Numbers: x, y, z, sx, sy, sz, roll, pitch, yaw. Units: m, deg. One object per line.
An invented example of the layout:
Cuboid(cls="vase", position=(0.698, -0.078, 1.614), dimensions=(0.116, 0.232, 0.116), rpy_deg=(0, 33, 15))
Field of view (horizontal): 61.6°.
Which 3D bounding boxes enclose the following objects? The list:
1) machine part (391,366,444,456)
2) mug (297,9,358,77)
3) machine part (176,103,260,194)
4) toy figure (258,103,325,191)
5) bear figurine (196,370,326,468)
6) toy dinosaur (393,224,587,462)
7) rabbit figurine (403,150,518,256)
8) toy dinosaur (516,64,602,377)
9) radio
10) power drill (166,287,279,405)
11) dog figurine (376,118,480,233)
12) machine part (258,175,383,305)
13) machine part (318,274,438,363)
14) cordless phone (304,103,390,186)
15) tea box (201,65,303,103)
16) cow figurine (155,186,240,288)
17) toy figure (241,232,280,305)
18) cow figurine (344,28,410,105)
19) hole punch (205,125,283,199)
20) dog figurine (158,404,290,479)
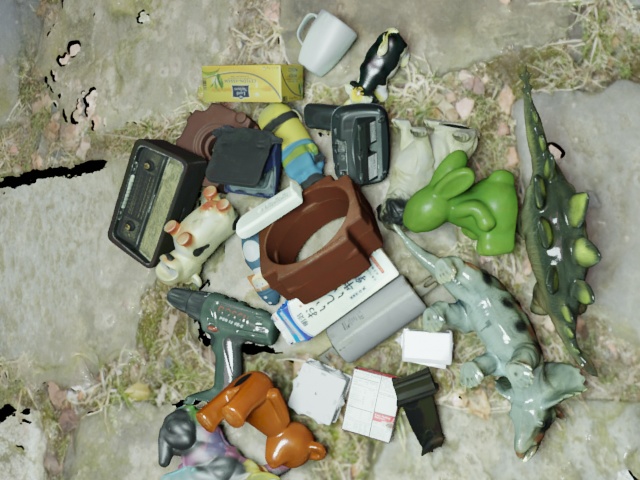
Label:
Cuboid(cls="machine part", position=(0.170, 0.285, 0.894), dimensions=(0.084, 0.039, 0.138), rpy_deg=(-17, 95, -10))
Cuboid(cls="mug", position=(-0.001, -0.373, 1.020), dimensions=(0.110, 0.081, 0.107), rpy_deg=(37, 104, 12))
Cuboid(cls="machine part", position=(-0.200, -0.181, 1.058), dimensions=(0.180, 0.056, 0.179), rpy_deg=(-2, 83, 16))
Cuboid(cls="toy figure", position=(-0.048, -0.175, 1.001), dimensions=(0.082, 0.089, 0.180), rpy_deg=(-28, 74, 4))
Cuboid(cls="bear figurine", position=(-0.092, 0.323, 0.903), dimensions=(0.120, 0.132, 0.195), rpy_deg=(-23, 100, 42))
Cuboid(cls="toy dinosaur", position=(0.273, 0.132, 0.855), dimensions=(0.131, 0.192, 0.405), rpy_deg=(-40, 61, 33))
Cuboid(cls="rabbit figurine", position=(0.220, -0.052, 0.855), dimensions=(0.170, 0.121, 0.158), rpy_deg=(-1, 124, -2))
Cuboid(cls="toy dinosaur", position=(0.357, -0.024, 0.823), dimensions=(0.105, 0.198, 0.471), rpy_deg=(-14, 82, 9))
Cuboid(cls="radio", position=(-0.317, -0.074, 1.035), dimensions=(0.131, 0.073, 0.229), rpy_deg=(30, 107, 17))
Cuboid(cls="power drill", position=(-0.197, 0.203, 1.004), dimensions=(0.232, 0.086, 0.207), rpy_deg=(7, 77, 12))
Cuboid(cls="dog figurine", position=(0.192, -0.108, 0.943), dimensions=(0.172, 0.121, 0.190), rpy_deg=(2, 113, -7))
Cuboid(cls="machine part", position=(-0.002, -0.003, 0.916), dimensions=(0.201, 0.087, 0.201), rpy_deg=(-31, 36, 14))
Cuboid(cls="machine part", position=(0.098, 0.137, 0.930), dimensions=(0.243, 0.079, 0.079), rpy_deg=(-35, 76, 8))
Cuboid(cls="cordless phone", position=(0.037, -0.180, 0.990), dimensions=(0.184, 0.089, 0.146), rpy_deg=(20, 126, 40))
Cuboid(cls="tea box", position=(-0.126, -0.296, 1.014), dimensions=(0.170, 0.098, 0.068), rpy_deg=(7, 109, 21))
Cuboid(cls="cow figurine", position=(-0.233, 0.007, 1.017), dimensions=(0.086, 0.127, 0.195), rpy_deg=(36, 76, 34))
Cuboid(cls="toy figure", position=(-0.111, 0.049, 1.008), dimensions=(0.064, 0.058, 0.154), rpy_deg=(-26, 76, 50))
Cuboid(cls="cow figurine", position=(0.098, -0.296, 0.975), dimensions=(0.068, 0.098, 0.167), rpy_deg=(32, 92, 9))
Cuboid(cls="hole punch", position=(-0.129, -0.137, 0.969), dimensions=(0.142, 0.092, 0.115), rpy_deg=(10, 75, 22))
Cuboid(cls="dog figurine", position=(-0.166, 0.390, 0.956), dimensions=(0.219, 0.108, 0.191), rpy_deg=(-4, 79, 10))
